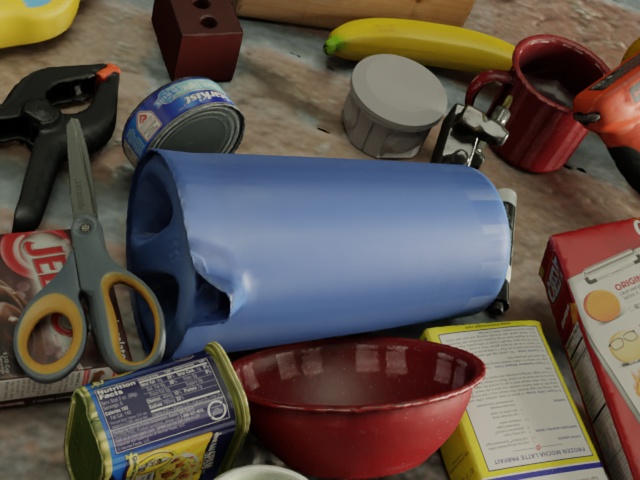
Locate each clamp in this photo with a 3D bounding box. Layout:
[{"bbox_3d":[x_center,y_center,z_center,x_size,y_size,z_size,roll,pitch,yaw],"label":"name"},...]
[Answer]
[{"bbox_3d":[-0.211,-0.082,0.760,0.120,0.039,0.171,33,45,0],"label":"clamp"}]

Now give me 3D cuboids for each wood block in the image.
[{"bbox_3d":[0.030,-0.245,0.941,0.205,0.091,0.090,5,52,-16],"label":"wood block"}]

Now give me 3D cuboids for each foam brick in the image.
[{"bbox_3d":[-0.101,-0.173,0.863,0.052,0.051,0.078,-6,55,-24],"label":"foam brick"}]

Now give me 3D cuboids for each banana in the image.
[{"bbox_3d":[0.087,-0.165,0.926,0.197,0.037,0.070,0,38,-17],"label":"banana"}]

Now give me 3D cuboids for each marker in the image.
[{"bbox_3d":[0.139,0.009,0.822,0.020,0.020,0.121,17,49,-5],"label":"marker"}]

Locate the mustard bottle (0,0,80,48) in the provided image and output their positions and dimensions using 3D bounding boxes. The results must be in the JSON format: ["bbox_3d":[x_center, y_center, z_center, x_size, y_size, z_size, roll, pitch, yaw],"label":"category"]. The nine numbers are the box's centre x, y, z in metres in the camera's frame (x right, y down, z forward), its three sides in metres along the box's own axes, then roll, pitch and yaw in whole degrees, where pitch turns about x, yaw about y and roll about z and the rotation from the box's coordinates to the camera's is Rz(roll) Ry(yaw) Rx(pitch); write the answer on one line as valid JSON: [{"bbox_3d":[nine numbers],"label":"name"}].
[{"bbox_3d":[-0.245,-0.190,0.821,0.191,0.058,0.096,-28,66,-34],"label":"mustard bottle"}]

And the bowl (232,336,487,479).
[{"bbox_3d":[0.020,0.103,0.647,0.161,0.162,0.055,-7,99,-24],"label":"bowl"}]

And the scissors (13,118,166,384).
[{"bbox_3d":[-0.159,0.008,0.654,0.096,0.016,0.202,-24,58,-14],"label":"scissors"}]

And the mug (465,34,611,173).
[{"bbox_3d":[0.177,-0.112,0.891,0.117,0.082,0.093,6,51,-15],"label":"mug"}]

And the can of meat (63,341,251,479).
[{"bbox_3d":[-0.095,0.111,0.603,0.083,0.102,0.057,-14,60,-26],"label":"can of meat"}]

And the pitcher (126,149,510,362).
[{"bbox_3d":[-0.005,0.001,0.716,0.242,0.145,0.149,-3,66,-26],"label":"pitcher"}]

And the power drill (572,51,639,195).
[{"bbox_3d":[0.297,-0.065,0.822,0.184,0.057,0.187,-34,98,-3],"label":"power drill"}]

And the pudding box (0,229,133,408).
[{"bbox_3d":[-0.174,0.046,0.668,0.089,0.039,0.113,-6,55,-23],"label":"pudding box"}]

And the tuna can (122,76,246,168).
[{"bbox_3d":[-0.098,-0.075,0.762,0.086,0.086,0.034,-22,61,-32],"label":"tuna can"}]

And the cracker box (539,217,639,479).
[{"bbox_3d":[0.261,0.087,0.727,0.164,0.072,0.214,-11,63,-5],"label":"cracker box"}]

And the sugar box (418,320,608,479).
[{"bbox_3d":[0.129,0.138,0.697,0.093,0.048,0.176,-3,57,-21],"label":"sugar box"}]
